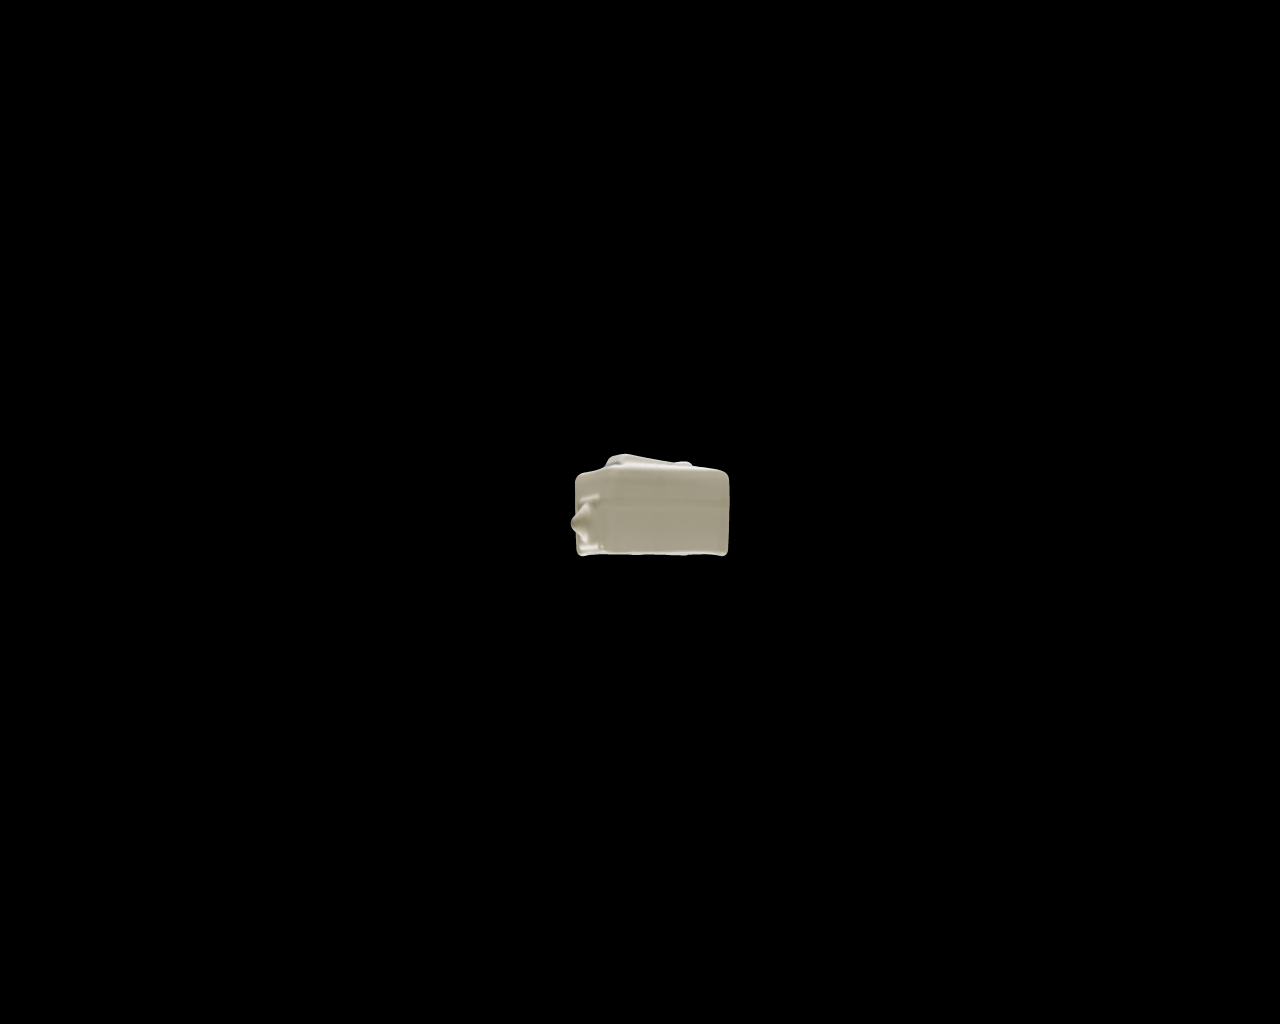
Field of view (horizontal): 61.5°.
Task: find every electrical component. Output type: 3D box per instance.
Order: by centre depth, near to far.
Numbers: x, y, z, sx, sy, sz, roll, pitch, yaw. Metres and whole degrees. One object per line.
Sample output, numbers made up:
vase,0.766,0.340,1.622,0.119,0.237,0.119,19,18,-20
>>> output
electrical component,0.001,-0.003,0.650,0.096,0.061,0.061,1,-4,-23
